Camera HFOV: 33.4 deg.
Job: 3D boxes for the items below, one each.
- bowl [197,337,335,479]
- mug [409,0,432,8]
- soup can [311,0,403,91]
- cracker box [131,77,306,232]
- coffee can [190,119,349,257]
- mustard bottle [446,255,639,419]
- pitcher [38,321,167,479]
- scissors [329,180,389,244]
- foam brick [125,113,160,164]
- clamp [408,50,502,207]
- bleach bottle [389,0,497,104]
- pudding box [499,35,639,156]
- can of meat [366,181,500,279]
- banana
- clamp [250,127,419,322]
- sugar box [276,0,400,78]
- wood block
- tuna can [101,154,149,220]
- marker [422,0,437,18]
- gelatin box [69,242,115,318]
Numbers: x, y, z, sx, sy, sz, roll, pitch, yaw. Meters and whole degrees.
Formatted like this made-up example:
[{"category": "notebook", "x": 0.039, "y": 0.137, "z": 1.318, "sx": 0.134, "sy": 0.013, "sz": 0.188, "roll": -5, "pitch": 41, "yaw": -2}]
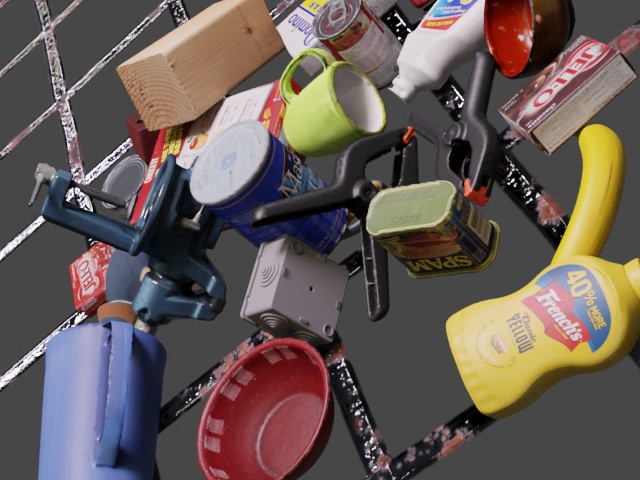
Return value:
[{"category": "bowl", "x": -0.041, "y": 0.177, "z": 1.025, "sx": 0.162, "sy": 0.055, "sz": 0.162, "roll": -24, "pitch": 46, "yaw": 27}, {"category": "mug", "x": 0.126, "y": -0.328, "z": 1.226, "sx": 0.117, "sy": 0.081, "sz": 0.093, "roll": -33, "pitch": 13, "yaw": 39}, {"category": "soup can", "x": 0.047, "y": -0.228, "z": 1.227, "sx": 0.069, "sy": 0.102, "sz": 0.068, "roll": -24, "pitch": 46, "yaw": 27}, {"category": "cracker box", "x": -0.115, "y": -0.091, "z": 1.295, "sx": 0.214, "sy": 0.072, "sz": 0.164, "roll": -14, "pitch": 50, "yaw": 36}, {"category": "coffee can", "x": -0.052, "y": -0.045, "z": 1.117, "sx": 0.103, "sy": 0.140, "sz": 0.103, "roll": -26, "pitch": 43, "yaw": 27}, {"category": "mustard bottle", "x": 0.204, "y": 0.068, "z": 0.880, "sx": 0.192, "sy": 0.058, "sz": 0.096, "roll": -30, "pitch": 58, "yaw": 21}, {"category": "pitcher", "x": -0.229, "y": 0.212, "z": 1.110, "sx": 0.145, "sy": 0.149, "sz": 0.243, "roll": -17, "pitch": 51, "yaw": 18}, {"category": "scissors", "x": -0.008, "y": 0.001, "z": 1.165, "sx": 0.202, "sy": 0.016, "sz": 0.096, "roll": -43, "pitch": 38, "yaw": 8}, {"category": "foam brick", "x": -0.211, "y": -0.145, "z": 1.416, "sx": 0.078, "sy": 0.051, "sz": 0.053, "roll": -25, "pitch": 36, "yaw": -19}, {"category": "clamp", "x": 0.150, "y": -0.112, "z": 1.082, "sx": 0.120, "sy": 0.039, "sz": 0.171, "roll": -51, "pitch": 38, "yaw": 31}, {"category": "bleach bottle", "x": 0.172, "y": -0.249, "z": 1.162, "sx": 0.251, "sy": 0.068, "sz": 0.103, "roll": -49, "pitch": 38, "yaw": 4}, {"category": "pudding box", "x": 0.234, "y": -0.139, "z": 1.015, "sx": 0.113, "sy": 0.039, "sz": 0.090, "roll": -44, "pitch": 20, "yaw": 8}, {"category": "can of meat", "x": 0.106, "y": -0.010, "z": 1.016, "sx": 0.102, "sy": 0.083, "sz": 0.057, "roll": -8, "pitch": 55, "yaw": 38}, {"category": "banana", "x": 0.240, "y": -0.034, "z": 0.951, "sx": 0.070, "sy": 0.037, "sz": 0.197, "roll": -44, "pitch": 25, "yaw": 57}, {"category": "clamp", "x": 0.033, "y": -0.042, "z": 1.078, "sx": 0.036, "sy": 0.164, "sz": 0.209, "roll": -38, "pitch": 22, "yaw": 59}, {"category": "sugar box", "x": 0.031, "y": -0.293, "z": 1.339, "sx": 0.176, "sy": 0.048, "sz": 0.093, "roll": -38, "pitch": 40, "yaw": 11}, {"category": "wood block", "x": -0.146, "y": -0.229, "z": 1.350, "sx": 0.090, "sy": 0.091, "sz": 0.205, "roll": -8, "pitch": 26, "yaw": 40}, {"category": "tuna can", "x": -0.252, "y": -0.071, "z": 1.434, "sx": 0.086, "sy": 0.033, "sz": 0.086, "roll": -25, "pitch": 45, "yaw": 27}, {"category": "marker", "x": 0.167, "y": -0.296, "z": 1.235, "sx": 0.121, "sy": 0.020, "sz": 0.020, "roll": -39, "pitch": 40, "yaw": 12}, {"category": "gelatin box", "x": -0.285, "y": 0.046, "z": 1.375, "sx": 0.073, "sy": 0.030, "sz": 0.089, "roll": -38, "pitch": 40, "yaw": 14}]
